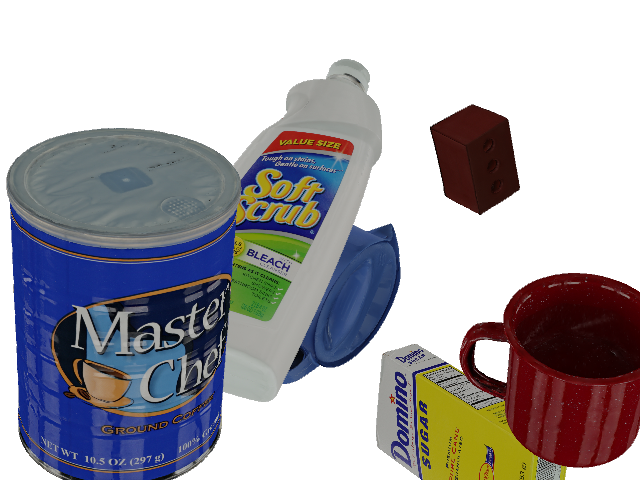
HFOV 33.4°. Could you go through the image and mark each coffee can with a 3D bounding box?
[{"bbox_3d":[-0.093,0.031,0.507,0.102,0.140,0.103,5,30,-3],"label":"coffee can"}]

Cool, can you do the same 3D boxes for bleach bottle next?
[{"bbox_3d":[-0.028,-0.024,0.704,0.102,0.250,0.068,18,-31,8],"label":"bleach bottle"}]

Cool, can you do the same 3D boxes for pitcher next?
[{"bbox_3d":[-0.058,0.021,1.039,0.243,0.145,0.148,28,30,29],"label":"pitcher"}]

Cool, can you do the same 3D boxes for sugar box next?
[{"bbox_3d":[0.114,0.159,0.846,0.048,0.093,0.176,-13,25,-36],"label":"sugar box"}]

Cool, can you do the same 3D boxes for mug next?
[{"bbox_3d":[0.141,0.078,0.636,0.117,0.081,0.093,7,40,12],"label":"mug"}]

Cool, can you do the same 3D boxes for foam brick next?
[{"bbox_3d":[0.141,-0.075,0.972,0.053,0.078,0.051,-31,36,-19],"label":"foam brick"}]
